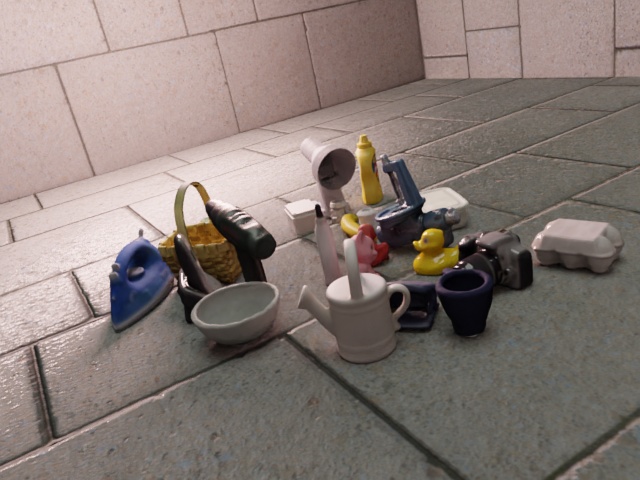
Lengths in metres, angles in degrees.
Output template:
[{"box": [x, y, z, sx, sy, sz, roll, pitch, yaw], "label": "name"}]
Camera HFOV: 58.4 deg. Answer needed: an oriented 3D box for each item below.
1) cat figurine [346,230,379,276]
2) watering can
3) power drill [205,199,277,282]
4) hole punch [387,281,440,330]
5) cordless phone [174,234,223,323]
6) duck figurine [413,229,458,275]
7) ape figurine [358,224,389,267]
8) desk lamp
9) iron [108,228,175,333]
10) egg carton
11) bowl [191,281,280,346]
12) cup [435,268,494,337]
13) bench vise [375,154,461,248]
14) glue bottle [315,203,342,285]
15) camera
[{"box": [0.077, 0.041, 1.148, 0.067, 0.118, 0.128, -3, 23, 22], "label": "cat figurine"}, {"box": [0.053, 0.094, 0.923, 0.173, 0.194, 0.100, -18, 22, -14], "label": "watering can"}, {"box": [-0.158, 0.029, 1.176, 0.076, 0.209, 0.228, -25, 25, -29], "label": "power drill"}, {"box": [0.149, 0.097, 1.006, 0.108, 0.091, 0.101, -2, 24, 24], "label": "hole punch"}, {"box": [-0.257, 0.061, 1.181, 0.094, 0.185, 0.147, -17, 22, -12], "label": "cordless phone"}, {"box": [0.238, 0.018, 1.164, 0.104, 0.086, 0.077, -9, 22, 7], "label": "duck figurine"}, {"box": [0.107, 0.008, 1.250, 0.076, 0.092, 0.077, -24, 25, -29], "label": "ape figurine"}, {"box": [0.014, -0.172, 1.582, 0.118, 0.214, 0.202, -21, 23, -22], "label": "desk lamp"}, {"box": [-0.419, 0.080, 1.279, 0.118, 0.142, 0.258, -9, 22, 8], "label": "iron"}, {"box": [0.485, 0.009, 1.080, 0.149, 0.069, 0.107, 8, 29, 41], "label": "egg carton"}, {"box": [-0.149, 0.146, 1.062, 0.167, 0.075, 0.167, -10, 21, 4], "label": "bowl"}, {"box": [0.234, 0.102, 0.943, 0.092, 0.095, 0.117, -16, 22, -10], "label": "cup"}, {"box": [0.208, -0.084, 1.252, 0.206, 0.220, 0.122, -1, 24, 25], "label": "bench vise"}, {"box": [0.011, 0.004, 1.198, 0.037, 0.173, 0.078, -13, 22, -2], "label": "glue bottle"}, {"box": [0.297, 0.039, 1.059, 0.137, 0.101, 0.142, -21, 23, -23], "label": "camera"}]
